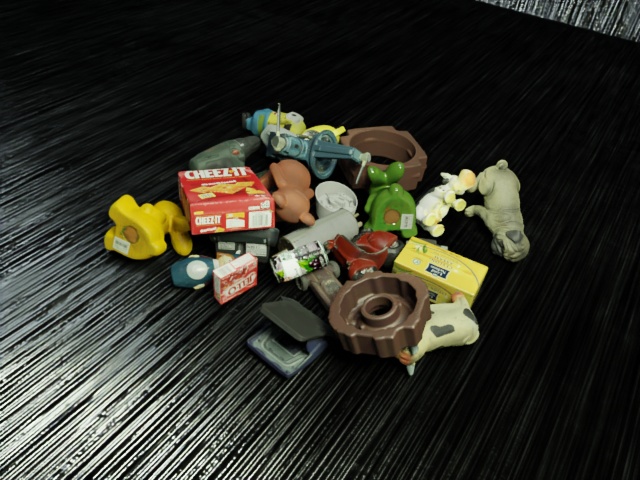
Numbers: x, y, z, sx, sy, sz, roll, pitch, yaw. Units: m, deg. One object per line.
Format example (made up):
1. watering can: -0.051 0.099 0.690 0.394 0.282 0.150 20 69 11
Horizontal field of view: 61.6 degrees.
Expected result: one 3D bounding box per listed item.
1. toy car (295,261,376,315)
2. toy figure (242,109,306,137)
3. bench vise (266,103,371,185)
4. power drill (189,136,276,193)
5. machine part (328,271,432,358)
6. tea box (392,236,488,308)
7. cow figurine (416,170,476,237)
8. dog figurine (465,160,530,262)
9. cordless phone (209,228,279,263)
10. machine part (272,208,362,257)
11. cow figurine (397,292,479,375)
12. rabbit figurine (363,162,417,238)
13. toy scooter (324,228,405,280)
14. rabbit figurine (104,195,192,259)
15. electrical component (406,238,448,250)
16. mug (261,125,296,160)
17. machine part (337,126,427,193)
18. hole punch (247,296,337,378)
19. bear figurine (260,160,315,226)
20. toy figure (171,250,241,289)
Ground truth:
1. toy car: 0.030 0.110 1.038 0.089 0.053 0.202 -15 44 -26
2. toy figure: -0.126 -0.314 1.485 0.180 0.089 0.082 7 42 15
3. bench vise: 0.000 -0.211 1.273 0.241 0.223 0.128 13 83 30
4. power drill: -0.189 -0.184 1.330 0.232 0.085 0.207 -25 54 -35
5. machine part: 0.103 0.125 0.923 0.179 0.055 0.179 -11 34 7
6. tea box: 0.240 0.071 1.091 0.170 0.068 0.098 23 43 18
7. cow figurine: 0.281 -0.097 1.239 0.167 0.068 0.098 -50 34 -1
8. dog figurine: 0.418 -0.064 1.196 0.121 0.172 0.191 -13 36 -4
9. cordless phone: -0.159 -0.040 1.167 0.147 0.088 0.184 3 36 -2
10. machine part: -0.002 -0.003 1.143 0.243 0.079 0.079 -26 50 -31
11. cow figurine: 0.194 0.168 0.968 0.195 0.085 0.127 -6 36 -14
12. rabbit figurine: 0.145 -0.097 1.232 0.121 0.158 0.170 -10 27 -3
13. toy scooter: 0.087 0.022 1.110 0.135 0.075 0.184 31 37 18
14. rabbit figurine: -0.338 -0.036 1.123 0.162 0.121 0.173 16 23 8
15. electrical component: 0.234 0.025 1.178 0.094 0.021 0.063 10 42 5
16. mug: -0.108 -0.256 1.397 0.107 0.080 0.109 37 8 25
17. machine part: 0.157 -0.206 1.388 0.201 0.087 0.201 -9 43 -14
18. hole punch: -0.053 0.169 0.948 0.142 0.092 0.115 30 17 29
19. bear figurine: -0.073 -0.086 1.161 0.120 0.132 0.196 30 34 -23
20. toy figure: -0.214 0.058 1.065 0.154 0.064 0.058 -11 19 -13
